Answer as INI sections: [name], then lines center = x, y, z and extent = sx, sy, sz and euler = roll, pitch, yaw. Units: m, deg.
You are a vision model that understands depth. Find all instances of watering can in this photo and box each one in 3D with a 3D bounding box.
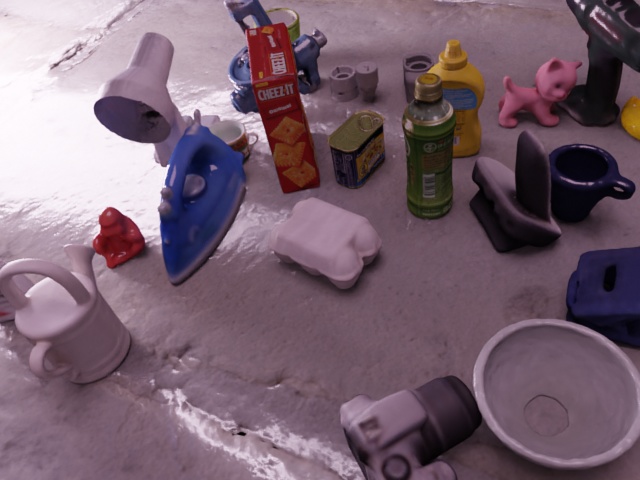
[watering can]
center = -0.323, 0.083, 0.716
extent = 0.101, 0.194, 0.172
euler = -19, 47, -6

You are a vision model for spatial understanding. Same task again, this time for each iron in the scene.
[iron]
center = -0.199, -0.074, 0.871
extent = 0.118, 0.142, 0.258
euler = 1, 48, 12

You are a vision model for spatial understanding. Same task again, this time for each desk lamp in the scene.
[desk lamp]
center = -0.272, -0.223, 0.971
extent = 0.117, 0.214, 0.203
euler = 2, 49, 13

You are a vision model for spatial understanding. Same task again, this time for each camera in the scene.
[camera]
center = 0.104, 0.204, 0.586
extent = 0.137, 0.101, 0.142
euler = -26, 48, -12

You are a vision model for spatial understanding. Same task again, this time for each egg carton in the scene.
[egg carton]
center = 0.007, 0.003, 0.810
extent = 0.149, 0.069, 0.107
euler = 23, 56, 28

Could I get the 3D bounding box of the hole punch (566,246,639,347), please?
[hole punch]
center = 0.347, 0.060, 0.677
extent = 0.100, 0.091, 0.109
euler = 11, 51, 20

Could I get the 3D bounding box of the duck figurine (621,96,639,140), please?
[duck figurine]
center = 0.524, -0.204, 0.886
extent = 0.078, 0.086, 0.104
euler = -32, 50, -18

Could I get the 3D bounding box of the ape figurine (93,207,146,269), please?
[ape figurine]
center = -0.308, -0.012, 0.869
extent = 0.077, 0.092, 0.076
euler = 5, 49, 16

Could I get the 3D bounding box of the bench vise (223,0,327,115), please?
[bench vise]
center = -0.094, -0.363, 1.059
extent = 0.121, 0.220, 0.208
euler = 31, 60, 32

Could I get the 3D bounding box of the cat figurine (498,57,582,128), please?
[cat figurine]
center = 0.361, -0.251, 0.939
extent = 0.127, 0.118, 0.067
euler = -1, 48, 10

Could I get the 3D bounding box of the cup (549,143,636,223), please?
[cup]
center = 0.364, -0.066, 0.785
extent = 0.117, 0.095, 0.092
euler = 29, 59, 32

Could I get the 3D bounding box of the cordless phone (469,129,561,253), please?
[cordless phone]
center = 0.263, -0.087, 0.763
extent = 0.094, 0.185, 0.147
euler = -19, 47, -6

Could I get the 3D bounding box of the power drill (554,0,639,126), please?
[power drill]
center = 0.436, -0.299, 0.905
extent = 0.076, 0.209, 0.229
euler = -23, 48, -9

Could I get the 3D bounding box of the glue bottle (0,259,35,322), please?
[glue bottle]
center = -0.459, 0.048, 0.789
extent = 0.078, 0.173, 0.037
euler = -17, 47, -4

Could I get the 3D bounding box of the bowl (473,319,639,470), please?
[bowl]
center = 0.246, 0.171, 0.607
extent = 0.167, 0.075, 0.167
euler = -5, 47, 6
